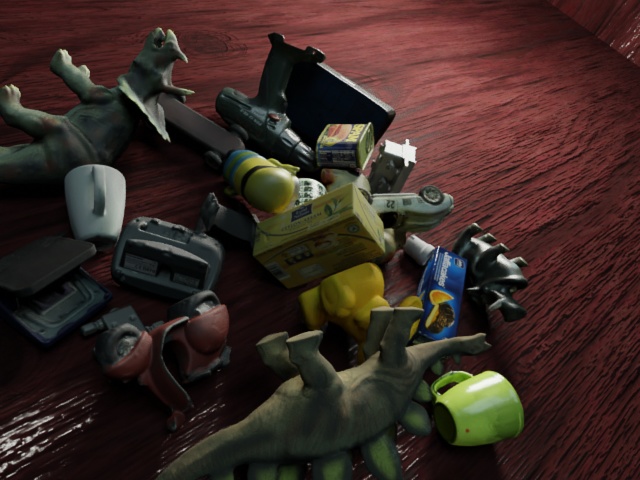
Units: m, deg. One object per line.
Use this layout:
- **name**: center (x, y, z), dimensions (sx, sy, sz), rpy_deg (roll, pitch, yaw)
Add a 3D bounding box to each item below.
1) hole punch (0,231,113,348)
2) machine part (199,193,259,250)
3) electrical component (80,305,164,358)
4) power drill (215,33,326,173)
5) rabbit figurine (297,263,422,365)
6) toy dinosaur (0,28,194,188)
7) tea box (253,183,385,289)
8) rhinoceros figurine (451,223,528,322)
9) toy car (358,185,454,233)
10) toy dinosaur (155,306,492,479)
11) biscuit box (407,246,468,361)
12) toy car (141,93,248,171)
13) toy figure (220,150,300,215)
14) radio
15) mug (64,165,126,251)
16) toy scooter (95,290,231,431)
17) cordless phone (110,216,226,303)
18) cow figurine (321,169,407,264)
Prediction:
- **hole punch**: center (-0.334, 0.057, 0.657), dimensions (0.116, 0.092, 0.142), rpy_deg (12, 39, 30)
- **machine part**: center (-0.127, -0.028, 0.816), dimensions (0.138, 0.039, 0.084), rpy_deg (24, 31, -58)
- **electrical component**: center (-0.247, 0.113, 0.679), dimensions (0.094, 0.021, 0.063), rpy_deg (-20, 61, -37)
- **power drill**: center (-0.064, -0.258, 0.993), dimensions (0.232, 0.207, 0.086), rpy_deg (27, 15, 8)
- **rabbit figurine**: center (0.068, 0.126, 0.772), dimensions (0.162, 0.122, 0.173), rpy_deg (-10, 69, -43)
- **toy dinosaur**: center (-0.360, -0.156, 0.799), dimensions (0.192, 0.131, 0.405), rpy_deg (37, 66, -3)
- **tea box**: center (-0.002, -0.002, 0.780), dimensions (0.098, 0.170, 0.068), rpy_deg (50, 29, -39)
- **rhinoceros figurine**: center (0.291, 0.056, 0.924), dimensions (0.073, 0.112, 0.190), rpy_deg (29, 22, -40)
- **toy car**: center (0.112, -0.043, 0.843), dimensions (0.202, 0.073, 0.056), rpy_deg (-2, 61, -10)
- **toy dinosaur**: center (0.000, 0.198, 0.614), dimensions (0.471, 0.105, 0.198), rpy_deg (-13, 85, -17)
- **biscuit box**: center (0.189, 0.101, 0.866), dimensions (0.063, 0.059, 0.203), rpy_deg (26, 44, -1)
- **toy car**: center (-0.224, -0.197, 0.951), dimensions (0.202, 0.053, 0.089), rpy_deg (30, 65, 5)
- **toy figure**: center (-0.105, -0.095, 0.857), dimensions (0.089, 0.082, 0.180), rpy_deg (-9, 31, -37)
- **radio**: center (0.019, -0.256, 1.055), dimensions (0.230, 0.131, 0.073), rpy_deg (36, 21, 10)
- **mug**: center (-0.305, -0.045, 0.742), dimensions (0.081, 0.109, 0.107), rpy_deg (2, 62, -33)
- **toy scooter**: center (-0.168, 0.145, 0.647), dimensions (0.184, 0.075, 0.135), rpy_deg (-23, 85, -52)
- **cordless phone**: center (-0.205, -0.001, 0.777), dimensions (0.147, 0.088, 0.184), rpy_deg (17, 34, -9)
- **cow figurine**: center (0.077, -0.039, 0.930), dimensions (0.127, 0.085, 0.195), rpy_deg (-7, 52, -22)
